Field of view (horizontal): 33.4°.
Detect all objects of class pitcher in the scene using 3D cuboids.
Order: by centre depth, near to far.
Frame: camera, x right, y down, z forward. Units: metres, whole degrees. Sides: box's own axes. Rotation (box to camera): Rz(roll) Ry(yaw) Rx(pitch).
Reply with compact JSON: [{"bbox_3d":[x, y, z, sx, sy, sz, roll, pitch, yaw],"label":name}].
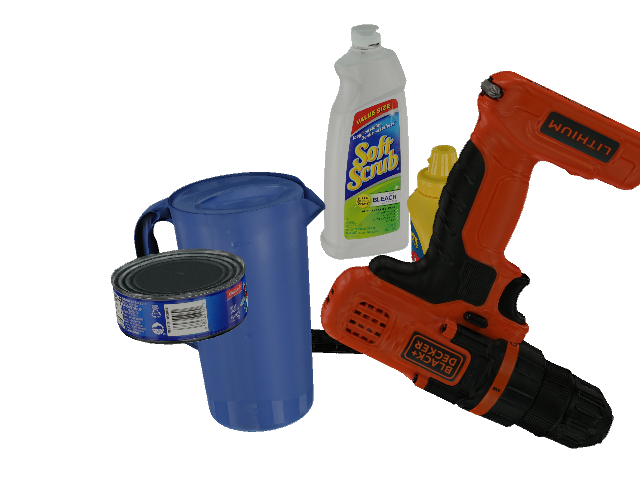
[{"bbox_3d":[-0.081,0.061,1.055,0.144,0.243,0.149,-20,24,-36],"label":"pitcher"}]

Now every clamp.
[{"bbox_3d":[-0.068,0.122,1.246,0.210,0.036,0.164,13,22,29],"label":"clamp"}]

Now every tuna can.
[{"bbox_3d":[-0.089,0.035,0.682,0.086,0.034,0.086,-3,19,1],"label":"tuna can"}]

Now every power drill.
[{"bbox_3d":[0.117,0.013,0.606,0.184,0.188,0.057,26,12,-6],"label":"power drill"}]

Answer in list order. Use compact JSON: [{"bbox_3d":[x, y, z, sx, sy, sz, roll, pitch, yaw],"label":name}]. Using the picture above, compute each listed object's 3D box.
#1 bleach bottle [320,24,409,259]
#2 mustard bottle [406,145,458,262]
[{"bbox_3d":[0.045,-0.108,1.167,0.102,0.251,0.068,-8,25,-10],"label":"bleach bottle"},{"bbox_3d":[0.098,0.016,0.853,0.058,0.192,0.096,-1,25,4],"label":"mustard bottle"}]
